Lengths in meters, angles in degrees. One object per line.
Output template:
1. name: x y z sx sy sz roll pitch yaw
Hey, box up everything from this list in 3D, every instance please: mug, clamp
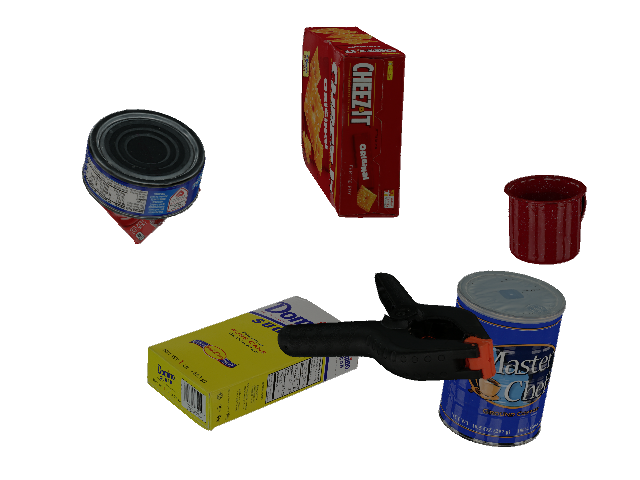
1. mug: 0.270 -0.027 1.249 0.117 0.081 0.093 -22 28 -37
2. clamp: 0.051 0.071 0.785 0.120 0.039 0.172 -29 25 -24

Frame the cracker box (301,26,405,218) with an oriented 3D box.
1. cracker box: 0.029 -0.132 1.127 0.072 0.164 0.214 -3 19 -9

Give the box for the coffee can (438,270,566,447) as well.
1. coffee can: 0.175 0.113 1.038 0.103 0.140 0.103 5 22 -2

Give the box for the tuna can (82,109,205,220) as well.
1. tuna can: -0.127 -0.056 0.769 0.086 0.086 0.034 0 -44 -21

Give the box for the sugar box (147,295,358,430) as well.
1. sugar box: -0.058 0.105 0.964 0.175 0.048 0.093 -20 36 -38

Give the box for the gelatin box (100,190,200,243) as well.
1. gelatin box: -0.181 -0.052 1.103 0.089 0.073 0.030 -41 26 -3
